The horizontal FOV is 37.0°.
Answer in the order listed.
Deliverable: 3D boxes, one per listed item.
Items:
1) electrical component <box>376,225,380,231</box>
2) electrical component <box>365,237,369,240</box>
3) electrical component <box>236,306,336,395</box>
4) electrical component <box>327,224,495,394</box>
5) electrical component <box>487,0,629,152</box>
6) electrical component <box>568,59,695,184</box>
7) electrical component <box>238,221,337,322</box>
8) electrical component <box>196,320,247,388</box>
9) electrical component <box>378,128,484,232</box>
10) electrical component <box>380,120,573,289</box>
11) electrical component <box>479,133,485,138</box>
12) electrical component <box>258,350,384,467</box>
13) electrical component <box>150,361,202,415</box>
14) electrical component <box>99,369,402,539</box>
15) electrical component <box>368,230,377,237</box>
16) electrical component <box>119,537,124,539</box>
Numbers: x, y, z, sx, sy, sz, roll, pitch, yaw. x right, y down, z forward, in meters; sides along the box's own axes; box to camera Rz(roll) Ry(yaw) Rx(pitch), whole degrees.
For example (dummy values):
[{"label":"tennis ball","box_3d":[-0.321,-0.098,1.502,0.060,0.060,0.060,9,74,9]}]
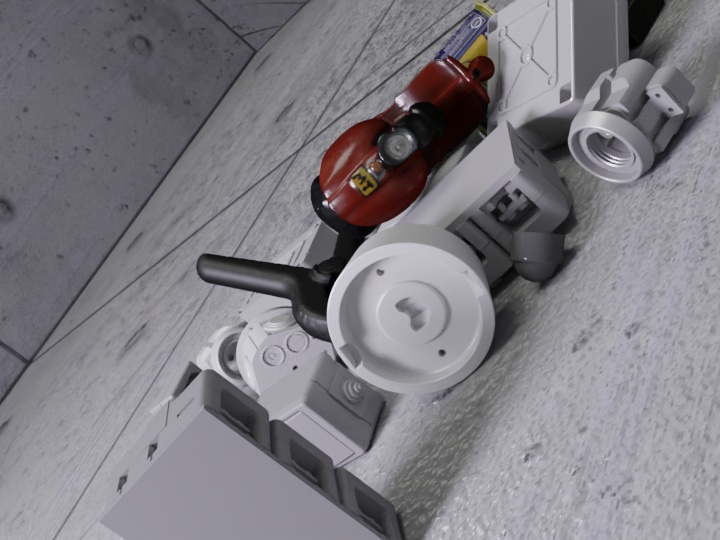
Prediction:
[{"label":"electrical component","box_3d":[0.035,-0.054,0.971,0.055,0.055,0.047,-47,20,12]},{"label":"electrical component","box_3d":[0.000,0.000,0.962,0.043,0.043,0.081,-38,20,37]},{"label":"electrical component","box_3d":[-0.059,0.074,0.893,0.080,0.080,0.051,-50,22,-1]},{"label":"electrical component","box_3d":[0.036,0.021,0.716,0.108,0.108,0.060,-44,11,22]},{"label":"electrical component","box_3d":[0.148,-0.156,0.815,0.109,0.056,0.108,-21,64,60]},{"label":"electrical component","box_3d":[0.171,-0.094,0.694,0.057,0.058,0.078,-54,17,-23]},{"label":"electrical component","box_3d":[-0.058,0.015,1.057,0.113,0.057,0.078,-37,21,38]},{"label":"electrical component","box_3d":[-0.126,0.087,1.080,0.078,0.058,0.057,-56,14,-19]},{"label":"electrical component","box_3d":[0.072,-0.059,0.894,0.100,0.048,0.099,-29,26,51]},{"label":"electrical component","box_3d":[0.076,-0.023,0.778,0.150,0.062,0.089,-43,17,22]},{"label":"electrical component","box_3d":[0.078,-0.125,1.023,0.100,0.048,0.099,-44,17,21]},{"label":"electrical component","box_3d":[-0.031,0.108,0.771,0.096,0.062,0.061,-36,21,39]},{"label":"electrical component","box_3d":[-0.153,0.138,0.988,0.076,0.083,0.047,-37,21,38]},{"label":"electrical component","box_3d":[-0.059,0.138,0.618,0.089,0.150,0.061,-47,18,10]},{"label":"electrical component","box_3d":[0.012,-0.048,1.044,0.040,0.040,0.078,-37,20,38]},{"label":"electrical component","box_3d":[-0.200,0.272,0.863,0.113,0.057,0.078,-42,18,27]}]
